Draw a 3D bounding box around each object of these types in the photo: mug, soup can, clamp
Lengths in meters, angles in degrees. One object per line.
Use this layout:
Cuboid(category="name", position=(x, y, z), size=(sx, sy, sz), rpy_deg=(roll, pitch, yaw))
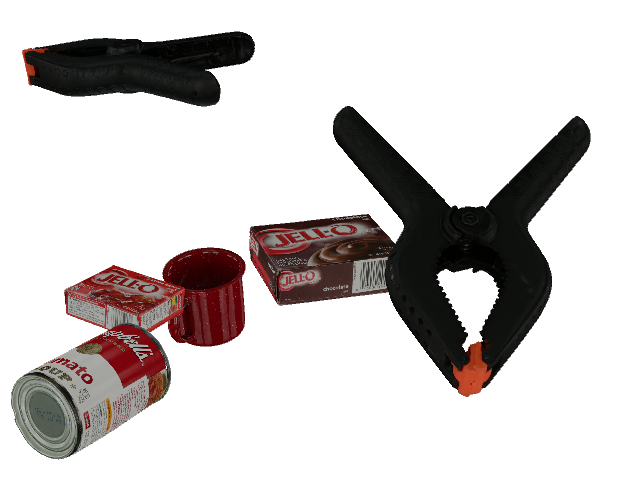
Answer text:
Cuboid(category="mug", position=(-0.133, 0.072, 1.200), size=(0.093, 0.081, 0.117), rpy_deg=(12, 34, 22))
Cuboid(category="soup can", position=(-0.169, 0.110, 0.791), size=(0.069, 0.068, 0.102), rpy_deg=(0, 17, 33))
Cuboid(category="clamp", position=(-0.134, -0.133, 0.798), size=(0.172, 0.039, 0.120), rpy_deg=(8, 23, 17))
Cuboid(category="clamp", position=(0.077, -0.006, 0.636), size=(0.164, 0.210, 0.036), rpy_deg=(7, -39, 6))

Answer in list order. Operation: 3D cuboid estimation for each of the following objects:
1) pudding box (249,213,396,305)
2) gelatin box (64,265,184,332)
Cuboid(category="pudding box", position=(0.004, 0.014, 0.904), size=(0.113, 0.039, 0.090), rpy_deg=(-5, 26, -18))
Cuboid(category="gelatin box", position=(-0.186, 0.057, 1.015), size=(0.089, 0.030, 0.073), rpy_deg=(17, 25, 25))
